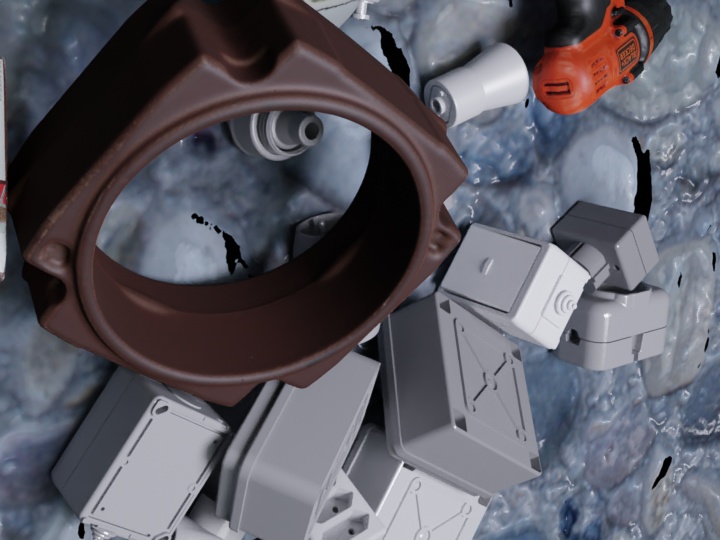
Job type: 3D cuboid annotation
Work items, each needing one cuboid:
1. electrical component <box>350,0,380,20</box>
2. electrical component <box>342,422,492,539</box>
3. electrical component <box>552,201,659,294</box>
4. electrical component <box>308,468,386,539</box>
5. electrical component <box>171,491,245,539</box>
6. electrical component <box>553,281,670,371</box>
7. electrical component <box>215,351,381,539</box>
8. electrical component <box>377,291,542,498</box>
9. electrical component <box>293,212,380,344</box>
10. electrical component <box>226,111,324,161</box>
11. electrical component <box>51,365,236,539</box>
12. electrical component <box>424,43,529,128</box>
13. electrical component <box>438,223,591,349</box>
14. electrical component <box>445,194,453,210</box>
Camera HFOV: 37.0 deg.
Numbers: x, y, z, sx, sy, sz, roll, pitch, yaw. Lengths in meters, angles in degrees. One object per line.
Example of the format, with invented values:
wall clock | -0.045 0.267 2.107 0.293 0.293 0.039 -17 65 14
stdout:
electrical component | 0.004 -0.191 0.649 0.040 0.040 0.078 -2 104 -39
electrical component | 0.027 0.180 0.767 0.109 0.056 0.108 33 81 -41
electrical component | 0.179 -0.008 0.831 0.077 0.066 0.047 -43 126 -22
electrical component | -0.034 0.165 0.706 0.047 0.083 0.075 -24 152 -33
electrical component | -0.093 0.165 0.672 0.077 0.043 0.079 38 78 -40
electrical component | 0.206 0.040 0.876 0.095 0.054 0.059 -10 109 -38
electrical component | -0.038 0.102 0.650 0.078 0.057 0.113 105 10 -47
electrical component | 0.068 0.087 0.739 0.109 0.056 0.108 33 40 -40
electrical component | 0.000 0.000 0.700 0.079 0.043 0.077 -23 117 -33
electrical component | -0.046 -0.084 0.624 0.043 0.062 0.043 -13 111 -37
electrical component | -0.130 0.110 0.618 0.062 0.061 0.096 33 89 -40
electrical component | 0.076 -0.123 0.730 0.065 0.044 0.044 -28 119 -26
electrical component | 0.111 0.010 0.760 0.061 0.096 0.061 33 81 -40
electrical component | 0.040 -0.051 0.719 0.043 0.043 0.081 -23 117 -33
